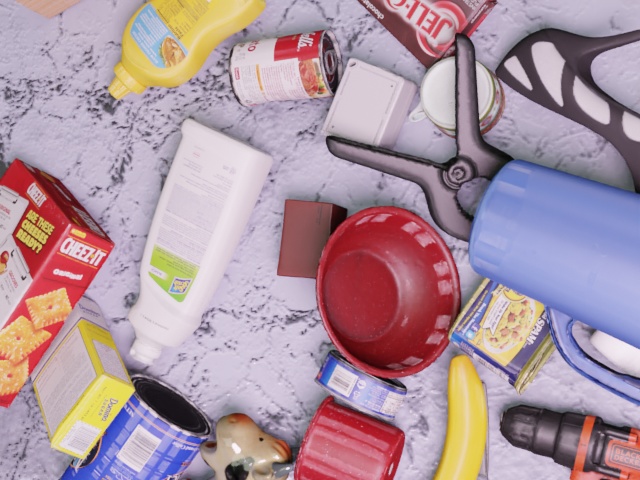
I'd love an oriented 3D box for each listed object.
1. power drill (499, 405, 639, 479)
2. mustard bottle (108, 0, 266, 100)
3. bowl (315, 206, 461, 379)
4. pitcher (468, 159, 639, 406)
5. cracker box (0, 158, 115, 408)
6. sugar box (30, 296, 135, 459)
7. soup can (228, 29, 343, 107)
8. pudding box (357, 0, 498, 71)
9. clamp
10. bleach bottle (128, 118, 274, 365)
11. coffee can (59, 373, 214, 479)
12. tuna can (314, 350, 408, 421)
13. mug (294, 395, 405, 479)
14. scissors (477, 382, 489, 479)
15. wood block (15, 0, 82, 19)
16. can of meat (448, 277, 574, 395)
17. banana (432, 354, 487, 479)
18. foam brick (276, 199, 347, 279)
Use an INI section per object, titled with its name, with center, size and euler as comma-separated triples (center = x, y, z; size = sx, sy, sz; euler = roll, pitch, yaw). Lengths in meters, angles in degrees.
[power drill]
center = 0.236, 0.251, 0.951
size = 0.185, 0.057, 0.187
euler = 12, 88, 20
[mustard bottle]
center = -0.154, -0.221, 1.141
size = 0.192, 0.058, 0.096
euler = -42, 72, 10
[bowl]
center = 0.054, 0.051, 1.012
size = 0.055, 0.161, 0.162
euler = -14, 76, 59
[pitcher]
center = 0.249, 0.030, 0.895
size = 0.243, 0.145, 0.149
euler = 23, 58, 23
[cracker box]
center = -0.328, 0.044, 1.141
size = 0.214, 0.072, 0.164
euler = -55, 46, 6
[sugar box]
center = -0.250, 0.134, 1.095
size = 0.093, 0.048, 0.176
euler = -52, 32, 8
[soup can]
center = -0.034, -0.174, 1.089
size = 0.102, 0.068, 0.068
euler = -5, 82, 19
[pudding box]
center = 0.105, -0.236, 1.051
size = 0.113, 0.039, 0.090
euler = 48, 116, 19
[clamp]
center = 0.132, -0.075, 0.993
size = 0.210, 0.036, 0.165
euler = 44, 106, -6
[bleach bottle]
center = -0.142, 0.008, 1.111
size = 0.103, 0.068, 0.251
euler = 27, 96, 21
[coffee can]
center = -0.189, 0.222, 1.080
size = 0.103, 0.102, 0.140
euler = 37, 97, 19
[tuna can]
center = 0.040, 0.138, 1.018
size = 0.086, 0.086, 0.034
euler = 27, 92, 20
[mug]
center = 0.026, 0.216, 1.011
size = 0.081, 0.093, 0.117
euler = 19, 80, 15
[scissors]
center = 0.134, 0.244, 1.010
size = 0.096, 0.016, 0.202
euler = -16, 79, 18
[wood block]
center = -0.251, -0.340, 1.172
size = 0.206, 0.090, 0.091
euler = -24, 76, 16
[can of meat]
center = 0.179, 0.077, 0.985
size = 0.084, 0.057, 0.102
euler = 35, 86, 20
[banana]
center = 0.116, 0.205, 0.984
size = 0.069, 0.037, 0.198
euler = 24, 93, -16
[foam brick]
center = -0.007, 0.001, 1.068
size = 0.053, 0.051, 0.078
euler = 6, 86, 19
